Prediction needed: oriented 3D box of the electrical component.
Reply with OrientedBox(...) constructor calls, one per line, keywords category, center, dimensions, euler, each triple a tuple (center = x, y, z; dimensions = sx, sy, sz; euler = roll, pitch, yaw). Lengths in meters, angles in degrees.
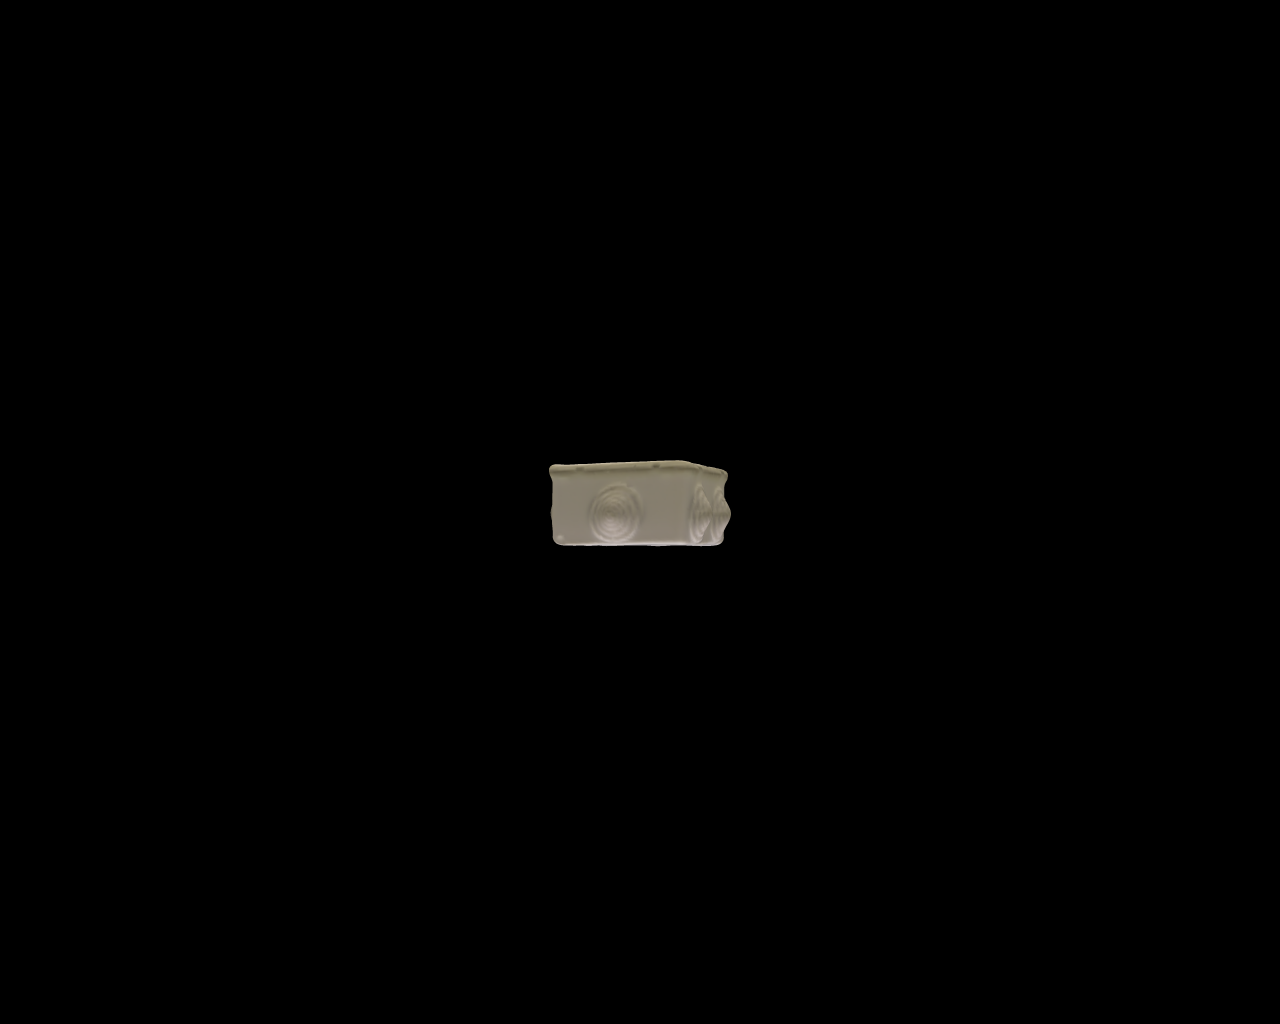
OrientedBox(category="electrical component", center=(0.001, -0.003, 0.650), dimensions=(0.100, 0.048, 0.100), euler=(-1, -2, 20))
